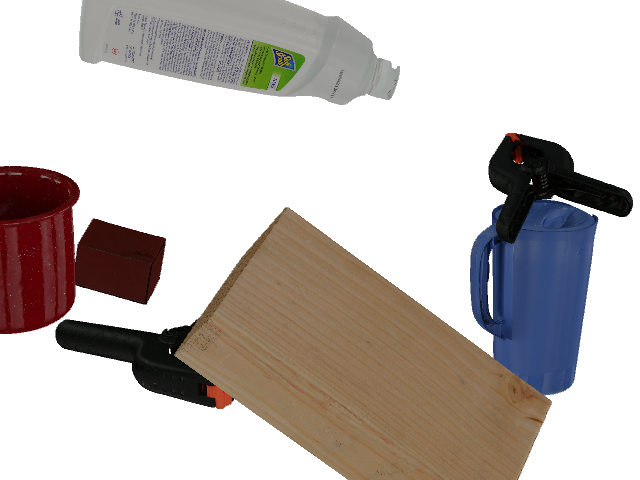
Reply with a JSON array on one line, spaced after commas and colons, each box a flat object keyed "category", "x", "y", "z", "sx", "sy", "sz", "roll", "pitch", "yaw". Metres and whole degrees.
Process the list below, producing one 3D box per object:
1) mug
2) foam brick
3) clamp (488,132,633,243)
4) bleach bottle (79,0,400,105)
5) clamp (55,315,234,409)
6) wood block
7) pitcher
[{"category": "mug", "x": -0.209, "y": 0.009, "z": 0.675, "sx": 0.117, "sy": 0.081, "sz": 0.093, "roll": -15, "pitch": 31, "yaw": -34}, {"category": "foam brick", "x": -0.200, "y": 0.021, "z": 1.062, "sx": 0.078, "sy": 0.051, "sz": 0.053, "roll": 16, "pitch": 33, "yaw": 1}, {"category": "clamp", "x": 0.212, "y": -0.055, "z": 0.983, "sx": 0.120, "sy": 0.039, "sz": 0.171, "roll": -4, "pitch": 33, "yaw": 3}, {"category": "bleach bottle", "x": -0.062, "y": -0.156, "z": 0.854, "sx": 0.250, "sy": 0.068, "sz": 0.103, "roll": 16, "pitch": -29, "yaw": -7}, {"category": "clamp", "x": -0.108, "y": 0.088, "z": 0.883, "sx": 0.164, "sy": 0.036, "sz": 0.210, "roll": -10, "pitch": 16, "yaw": -31}, {"category": "wood block", "x": 0.025, "y": 0.086, "z": 0.668, "sx": 0.206, "sy": 0.090, "sz": 0.090, "roll": 36, "pitch": -32, "yaw": -6}, {"category": "pitcher", "x": 0.276, "y": 0.076, "z": 1.394, "sx": 0.149, "sy": 0.243, "sz": 0.144, "roll": 5, "pitch": 20, "yaw": 16}]
